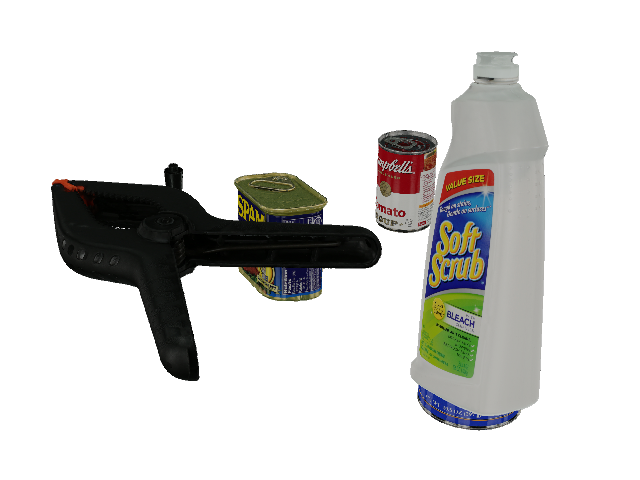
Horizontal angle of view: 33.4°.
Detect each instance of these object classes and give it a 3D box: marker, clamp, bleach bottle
[{"bbox_3d":[-0.146,-0.022,1.081,0.020,0.121,0.020,0,29,0],"label":"marker"},{"bbox_3d":[-0.080,0.002,0.636,0.164,0.036,0.210,-24,37,-38],"label":"clamp"},{"bbox_3d":[0.115,-0.008,0.764,0.068,0.251,0.103,-9,17,-30],"label":"bleach bottle"}]

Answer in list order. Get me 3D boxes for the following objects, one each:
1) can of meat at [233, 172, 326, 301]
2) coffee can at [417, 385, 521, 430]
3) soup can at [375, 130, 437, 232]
[{"bbox_3d":[-0.035,-0.004,0.907,0.057,0.084,0.102,-8,21,-21],"label":"can of meat"},{"bbox_3d":[0.148,0.093,1.016,0.103,0.140,0.103,2,25,-1],"label":"coffee can"},{"bbox_3d":[0.098,-0.069,1.238,0.068,0.102,0.068,1,27,-1],"label":"soup can"}]
